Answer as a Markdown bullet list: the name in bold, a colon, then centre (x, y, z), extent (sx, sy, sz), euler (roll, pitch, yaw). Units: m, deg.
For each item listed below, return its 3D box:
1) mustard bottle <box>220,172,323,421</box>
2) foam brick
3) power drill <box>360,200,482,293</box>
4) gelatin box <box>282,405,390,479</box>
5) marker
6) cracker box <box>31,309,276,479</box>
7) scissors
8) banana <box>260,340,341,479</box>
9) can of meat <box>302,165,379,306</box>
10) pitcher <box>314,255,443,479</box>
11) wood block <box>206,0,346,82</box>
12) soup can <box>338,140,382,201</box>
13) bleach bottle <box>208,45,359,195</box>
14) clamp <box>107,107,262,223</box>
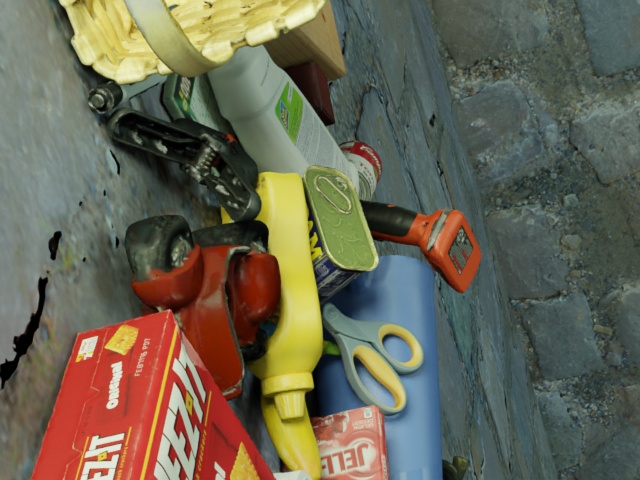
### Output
- **mustard bottle**: centre (-0.036, 0.048, 0.857), extent (0.058, 0.096, 0.191), euler (1, 72, -31)
- **foam brick**: centre (-0.031, -0.136, 1.058), extent (0.053, 0.078, 0.051), euler (33, 44, -71)
- **power drill**: centre (0.074, -0.002, 1.141), extent (0.057, 0.188, 0.184), euler (-64, 149, -16)
- **gelatin box**: centre (0.013, 0.185, 0.905), extent (0.030, 0.089, 0.073), euler (58, 23, -55)
- **marker**: centre (-0.136, -0.110, 0.759), extent (0.121, 0.020, 0.020), euler (-59, 134, -69)
- **cracker box**: centre (-0.075, 0.172, 0.609), extent (0.164, 0.072, 0.213), euler (-87, 156, -54)
- **scissors**: centre (0.024, 0.065, 0.969), extent (0.096, 0.016, 0.202), euler (-31, 85, -39)
- **banana**: centre (-0.019, 0.125, 0.901), extent (0.197, 0.069, 0.037), euler (-75, -173, -60)
- **can of meat**: centre (-0.006, 0.001, 0.918), extent (0.057, 0.084, 0.102), euler (6, 56, -40)
- **pitcher**: centre (0.060, 0.148, 1.051), extent (0.149, 0.145, 0.243), euler (11, 63, -30)
- **wood block**: centre (-0.051, -0.213, 1.031), extent (0.206, 0.090, 0.091), euler (22, 55, -72)
- **soup can**: centre (0.034, -0.071, 1.259), extent (0.102, 0.069, 0.068), euler (-64, 138, -66)
- **bleach bottle**: centre (-0.038, -0.104, 0.972), extent (0.250, 0.068, 0.102), euler (58, 28, -46)
- **clamp**: centre (-0.079, -0.055, 0.792), extent (0.120, 0.039, 0.171), euler (41, 13, 7)
